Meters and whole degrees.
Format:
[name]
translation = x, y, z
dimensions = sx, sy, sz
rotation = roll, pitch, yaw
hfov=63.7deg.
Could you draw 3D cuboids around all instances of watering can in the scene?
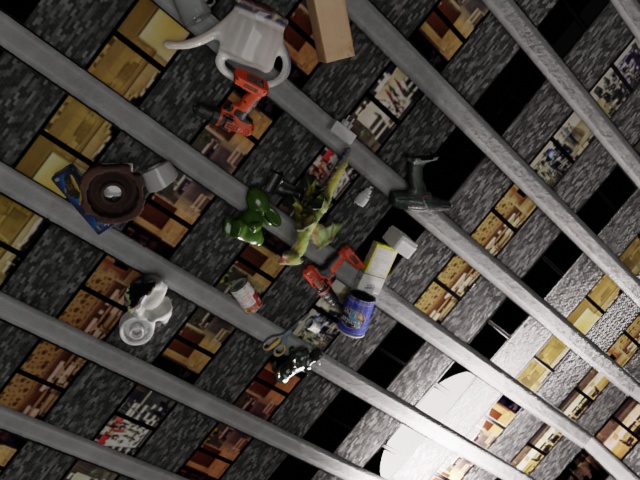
[watering can]
translation = -0.229, -0.553, 1.408
dimensions = 0.346, 0.222, 0.105
rotation = 16, 13, -23

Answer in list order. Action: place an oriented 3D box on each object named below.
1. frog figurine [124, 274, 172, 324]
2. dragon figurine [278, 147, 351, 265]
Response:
[frog figurine]
translation = -0.516, 0.184, 1.584
dimensions = 0.123, 0.139, 0.157
rotation = 16, -18, 26
[dragon figurine]
translation = 0.005, -0.083, 1.644
dimensions = 0.123, 0.414, 0.238
rotation = 33, -17, 33
